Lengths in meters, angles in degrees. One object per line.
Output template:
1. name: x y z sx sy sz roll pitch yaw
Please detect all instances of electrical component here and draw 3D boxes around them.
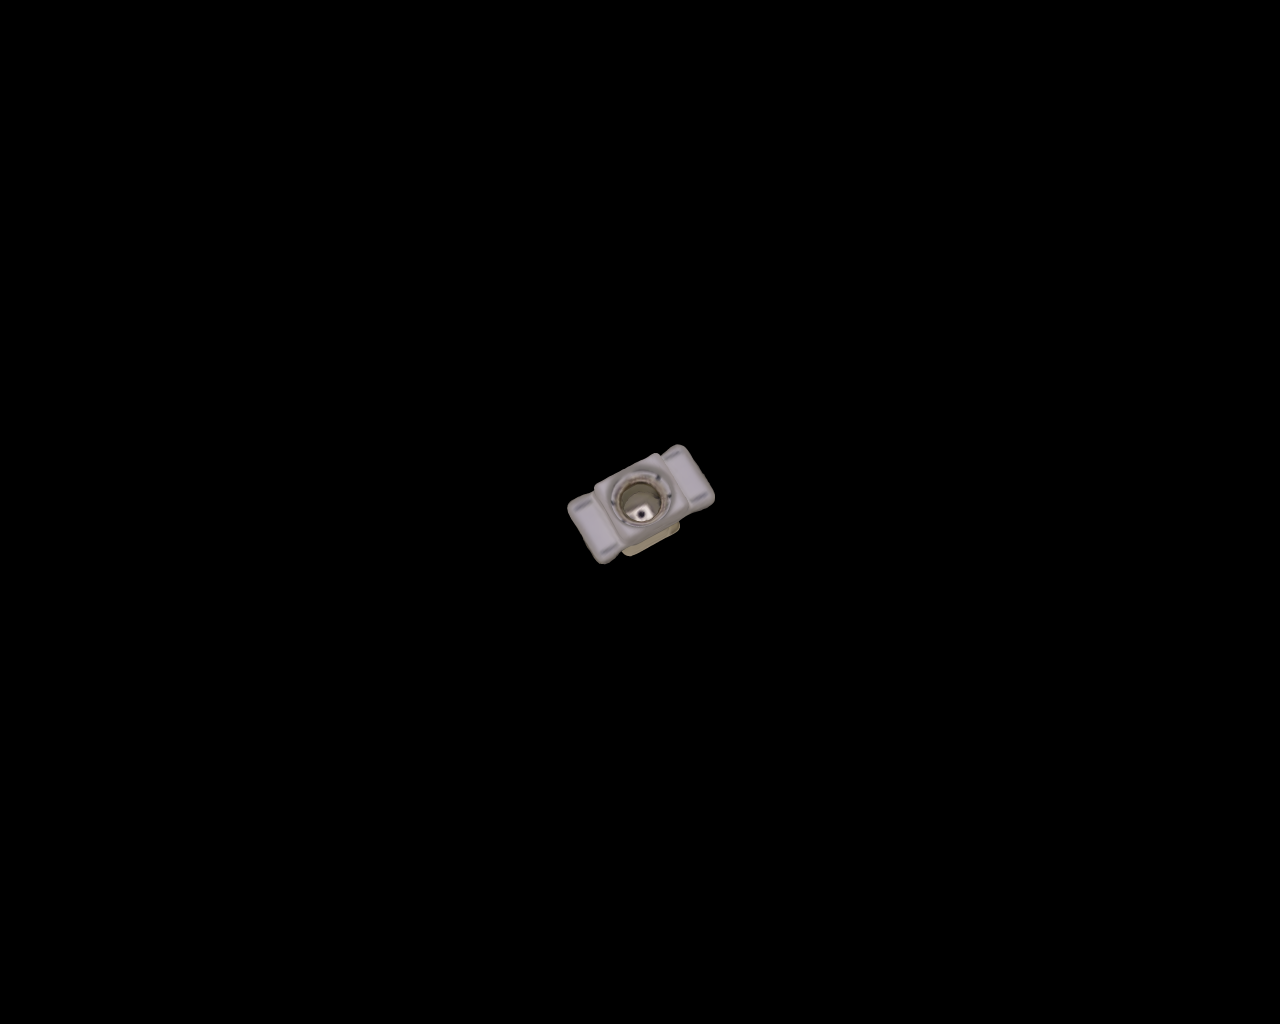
1. electrical component: 0.001 -0.003 0.650 0.081 0.042 0.063 -27 -14 -7
